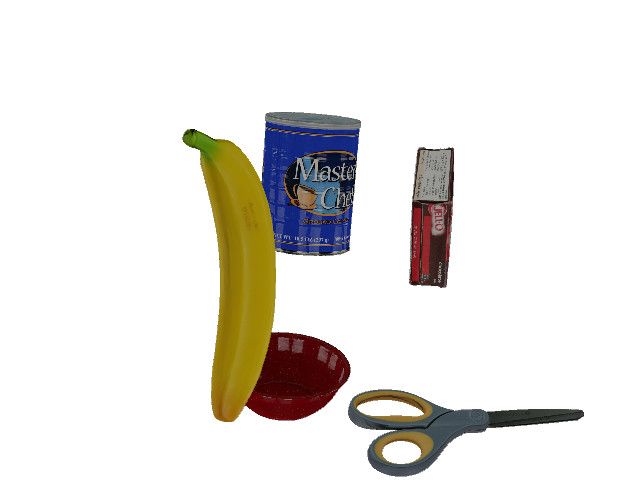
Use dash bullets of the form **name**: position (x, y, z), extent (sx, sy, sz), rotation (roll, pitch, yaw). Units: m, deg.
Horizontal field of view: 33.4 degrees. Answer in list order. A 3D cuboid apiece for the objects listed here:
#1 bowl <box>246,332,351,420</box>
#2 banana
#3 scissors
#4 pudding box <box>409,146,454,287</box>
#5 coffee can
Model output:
- **bowl**: position (-0.045, 0.174, 1.313), extent (0.162, 0.055, 0.162), rotation (3, 23, -2)
- **banana**: position (-0.057, 0.017, 0.692), extent (0.037, 0.198, 0.069), rotation (10, 24, 41)
- **scissors**: position (0.122, 0.163, 0.884), extent (0.202, 0.016, 0.096), rotation (7, 38, 2)
- **pudding box**: position (0.104, -0.024, 0.989), extent (0.039, 0.090, 0.113), rotation (3, 31, 5)
- **coffee can**: position (-0.013, -0.063, 1.147), extent (0.103, 0.140, 0.103), rotation (4, 12, -1)
